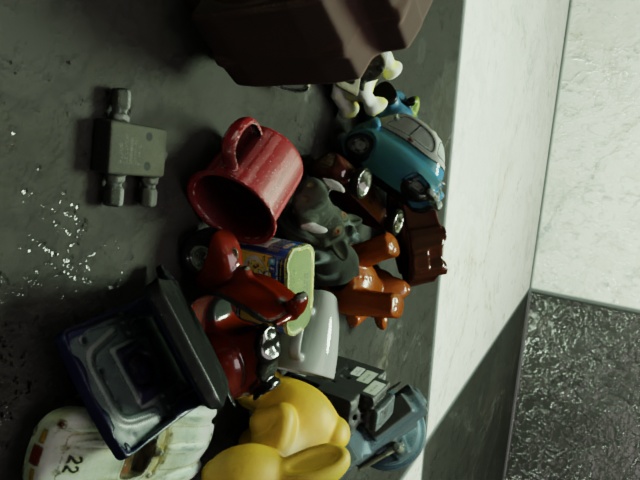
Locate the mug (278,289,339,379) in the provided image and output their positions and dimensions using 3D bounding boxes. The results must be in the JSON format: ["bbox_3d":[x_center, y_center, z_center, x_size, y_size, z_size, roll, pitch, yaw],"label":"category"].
[{"bbox_3d":[-0.017,0.113,0.675,0.109,0.081,0.107,53,45,-62],"label":"mug"}]

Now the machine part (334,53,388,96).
[{"bbox_3d":[0.048,-0.272,0.624,0.079,0.079,0.243,43,49,-56],"label":"machine part"}]

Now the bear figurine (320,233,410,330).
[{"bbox_3d":[0.088,0.072,0.791,0.195,0.132,0.120,24,61,-53],"label":"bear figurine"}]

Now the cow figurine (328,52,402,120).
[{"bbox_3d":[0.062,-0.249,0.704,0.098,0.068,0.167,48,57,-47],"label":"cow figurine"}]

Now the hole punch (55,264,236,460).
[{"bbox_3d":[-0.134,0.097,0.432,0.092,0.142,0.116,-31,177,-5],"label":"hole punch"}]

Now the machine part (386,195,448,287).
[{"bbox_3d":[0.148,-0.013,0.845,0.179,0.056,0.179,172,-92,-88],"label":"machine part"}]

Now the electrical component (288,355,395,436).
[{"bbox_3d":[0.030,0.209,0.728,0.115,0.134,0.058,-19,118,-56],"label":"electrical component"}]

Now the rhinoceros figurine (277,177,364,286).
[{"bbox_3d":[-0.001,-0.002,0.630,0.073,0.112,0.190,-62,154,-23],"label":"rhinoceros figurine"}]

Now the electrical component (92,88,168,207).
[{"bbox_3d":[-0.151,-0.073,0.436,0.063,0.021,0.094,-7,104,-59],"label":"electrical component"}]

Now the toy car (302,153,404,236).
[{"bbox_3d":[0.051,-0.060,0.719,0.202,0.089,0.053,35,73,-57],"label":"toy car"}]

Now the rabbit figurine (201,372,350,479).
[{"bbox_3d":[-0.049,0.238,0.578,0.173,0.163,0.121,-18,125,-60],"label":"rabbit figurine"}]

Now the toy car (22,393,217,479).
[{"bbox_3d":[-0.159,0.177,0.470,0.201,0.056,0.073,29,74,-58],"label":"toy car"}]

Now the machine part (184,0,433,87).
[{"bbox_3d":[-0.002,-0.232,0.458,0.087,0.202,0.201,53,55,-49],"label":"machine part"}]

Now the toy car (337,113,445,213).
[{"bbox_3d":[0.108,-0.112,0.711,0.103,0.162,0.109,-54,158,0],"label":"toy car"}]

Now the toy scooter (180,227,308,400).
[{"bbox_3d":[-0.071,0.082,0.513,0.075,0.135,0.183,-28,124,-55],"label":"toy scooter"}]

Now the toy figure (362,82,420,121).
[{"bbox_3d":[0.119,-0.167,0.813,0.180,0.082,0.089,49,55,-50],"label":"toy figure"}]

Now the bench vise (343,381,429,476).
[{"bbox_3d":[0.077,0.320,0.837,0.223,0.129,0.240,-46,152,-9],"label":"bench vise"}]
